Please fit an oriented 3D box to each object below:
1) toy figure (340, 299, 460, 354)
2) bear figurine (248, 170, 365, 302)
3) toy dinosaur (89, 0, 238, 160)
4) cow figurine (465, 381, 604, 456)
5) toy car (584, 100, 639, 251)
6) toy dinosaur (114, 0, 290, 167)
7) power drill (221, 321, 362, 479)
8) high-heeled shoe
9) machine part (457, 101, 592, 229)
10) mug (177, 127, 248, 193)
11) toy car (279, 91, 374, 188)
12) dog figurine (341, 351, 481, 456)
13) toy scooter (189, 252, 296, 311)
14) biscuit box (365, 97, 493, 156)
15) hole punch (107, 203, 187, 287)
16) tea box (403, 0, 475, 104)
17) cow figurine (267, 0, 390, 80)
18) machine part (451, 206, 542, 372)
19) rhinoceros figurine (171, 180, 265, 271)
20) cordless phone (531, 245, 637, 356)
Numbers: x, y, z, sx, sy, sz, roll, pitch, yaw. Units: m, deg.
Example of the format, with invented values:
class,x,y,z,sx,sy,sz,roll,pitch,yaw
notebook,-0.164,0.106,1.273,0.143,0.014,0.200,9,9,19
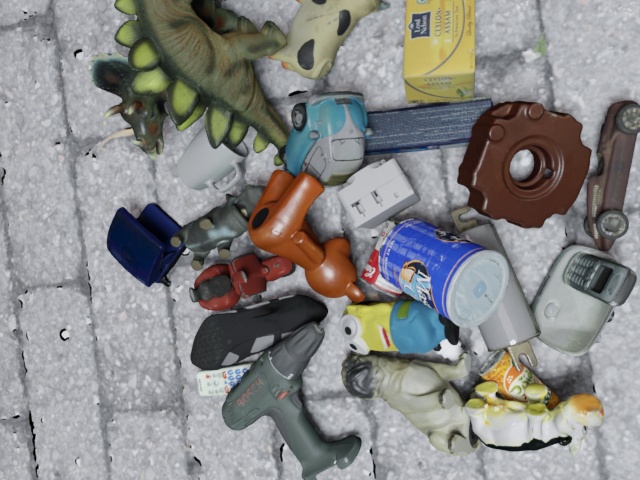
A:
class,x,y,z,sx,sy,sz,roll,pitch,yaw
toy figure,0.113,0.125,0.784,0.180,0.089,0.082,-10,83,30
bear figurine,-0.004,0.001,0.790,0.195,0.120,0.132,33,82,-28
toy dinosaur,-0.217,-0.333,0.826,0.131,0.192,0.404,31,100,10
cow figurine,0.287,0.245,0.711,0.167,0.068,0.098,-6,110,35
toy car,0.391,-0.086,0.724,0.053,0.089,0.202,11,95,12
toy dinosaur,-0.150,-0.242,0.767,0.471,0.105,0.198,40,85,-27
power drill,-0.029,0.258,0.822,0.232,0.086,0.207,-38,97,21
high-heeled shoe,-0.104,0.152,0.888,0.249,0.145,0.086,-31,68,42
machine part,0.280,-0.101,0.735,0.179,0.056,0.179,-2,106,-8
mug,-0.176,-0.123,0.880,0.107,0.081,0.109,-39,77,22
toy car,0.010,-0.127,0.764,0.161,0.109,0.103,-55,51,49
dog figurine,0.136,0.243,0.808,0.191,0.121,0.172,-5,107,39
toy scooter,-0.135,0.065,0.842,0.184,0.135,0.075,-20,88,15
biscuit box,0.152,-0.165,0.800,0.203,0.059,0.062,-3,91,14
hole punch,-0.302,0.010,0.911,0.142,0.092,0.115,39,104,7
tea box,0.171,-0.283,0.760,0.098,0.068,0.169,-1,70,14
cow figurine,0.019,-0.337,0.819,0.127,0.085,0.195,30,96,18
machine part,0.241,0.066,0.761,0.079,0.079,0.243,-23,77,14
rhinoceros figurine,-0.150,-0.025,0.859,0.190,0.112,0.073,-27,108,30
cordless phone,0.346,0.086,0.691,0.089,0.184,0.146,26,97,8
